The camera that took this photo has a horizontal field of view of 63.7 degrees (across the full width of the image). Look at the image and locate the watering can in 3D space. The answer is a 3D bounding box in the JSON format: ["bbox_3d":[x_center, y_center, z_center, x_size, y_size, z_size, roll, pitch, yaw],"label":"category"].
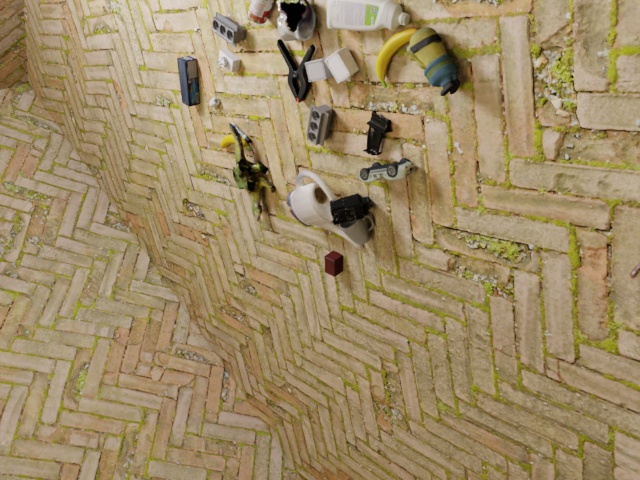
[{"bbox_3d":[0.006,-0.094,1.873,0.222,0.106,0.345,-15,111,53],"label":"watering can"}]

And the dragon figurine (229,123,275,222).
[{"bbox_3d":[-0.318,-0.272,2.134,0.241,0.123,0.408,-10,104,60],"label":"dragon figurine"}]

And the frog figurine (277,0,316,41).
[{"bbox_3d":[-0.074,-0.676,1.609,0.138,0.123,0.159,46,178,4],"label":"frog figurine"}]
